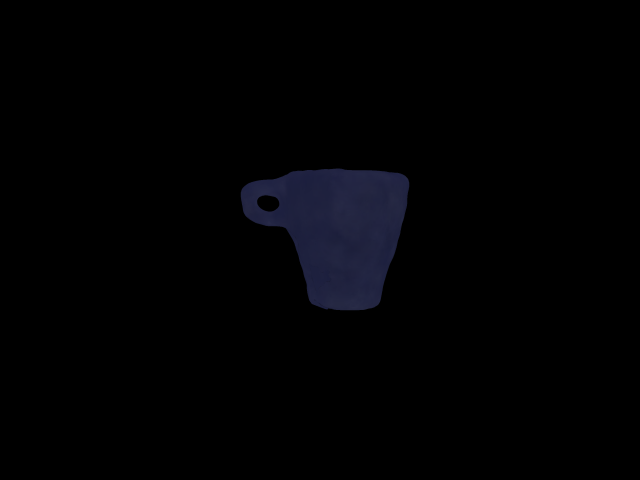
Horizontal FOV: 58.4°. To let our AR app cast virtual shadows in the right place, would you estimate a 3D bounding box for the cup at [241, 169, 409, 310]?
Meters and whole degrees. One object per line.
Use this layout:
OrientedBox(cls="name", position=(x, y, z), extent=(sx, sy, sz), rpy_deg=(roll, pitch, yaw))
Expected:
OrientedBox(cls="cup", position=(0.004, 0.001, 0.400), extent=(0.118, 0.095, 0.091), rpy_deg=(0, 0, -4))
